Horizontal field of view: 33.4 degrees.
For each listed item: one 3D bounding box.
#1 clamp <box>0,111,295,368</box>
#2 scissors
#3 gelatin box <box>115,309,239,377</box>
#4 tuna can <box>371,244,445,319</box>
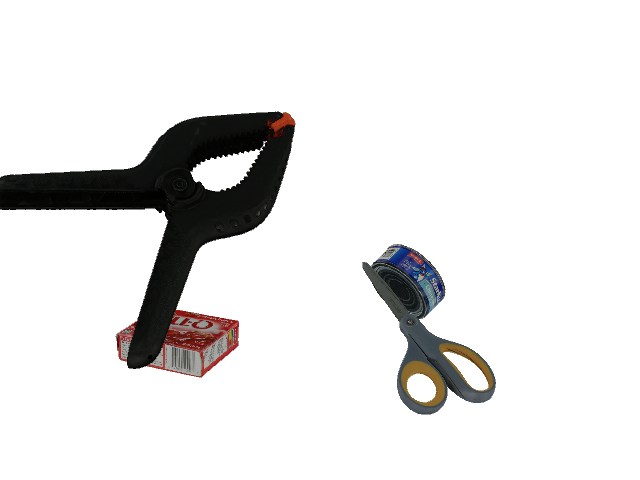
[{"bbox_3d":[-0.093,-0.018,0.717,0.209,0.165,0.036,-29,-21,-23],"label":"clamp"},{"bbox_3d":[0.075,0.094,1.002,0.096,0.016,0.202,-30,50,-29],"label":"scissors"},{"bbox_3d":[-0.130,0.090,0.976,0.089,0.030,0.073,9,20,22],"label":"gelatin box"},{"bbox_3d":[0.097,0.048,1.210,0.033,0.086,0.086,-42,22,-27],"label":"tuna can"}]
